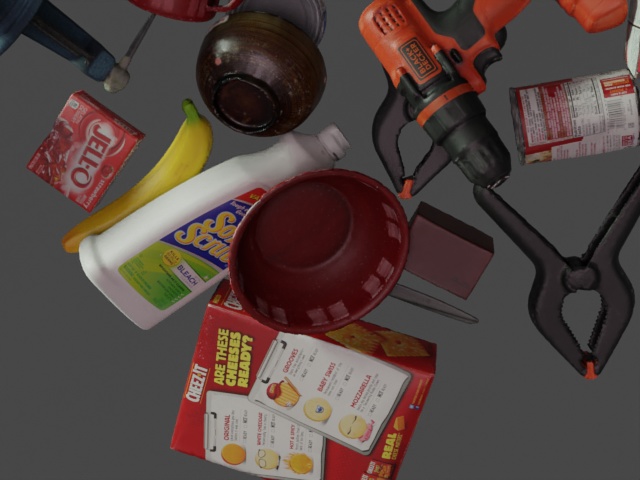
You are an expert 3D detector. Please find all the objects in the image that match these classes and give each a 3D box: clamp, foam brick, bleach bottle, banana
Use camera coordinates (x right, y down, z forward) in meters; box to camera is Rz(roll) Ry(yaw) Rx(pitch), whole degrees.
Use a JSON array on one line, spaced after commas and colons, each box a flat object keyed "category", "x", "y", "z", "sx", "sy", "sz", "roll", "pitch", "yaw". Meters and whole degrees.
[{"category": "clamp", "x": 0.099, "y": -0.121, "z": 0.932, "sx": 0.120, "sy": 0.039, "sz": 0.171, "roll": 3, "pitch": 104, "yaw": 11}, {"category": "clamp", "x": 0.221, "y": 0.025, "z": 0.959, "sx": 0.164, "sy": 0.036, "sz": 0.210, "roll": -2, "pitch": 108, "yaw": 5}, {"category": "foam brick", "x": 0.111, "y": 0.009, "z": 0.962, "sx": 0.078, "sy": 0.051, "sz": 0.053, "roll": 28, "pitch": 109, "yaw": -2}, {"category": "bleach bottle", "x": -0.085, "y": -0.027, "z": 0.953, "sx": 0.251, "sy": 0.068, "sz": 0.102, "roll": -35, "pitch": 124, "yaw": 6}, {"category": "banana", "x": -0.156, "y": -0.052, "z": 0.973, "sx": 0.069, "sy": 0.037, "sz": 0.198, "roll": 25, "pitch": 119, "yaw": -39}]

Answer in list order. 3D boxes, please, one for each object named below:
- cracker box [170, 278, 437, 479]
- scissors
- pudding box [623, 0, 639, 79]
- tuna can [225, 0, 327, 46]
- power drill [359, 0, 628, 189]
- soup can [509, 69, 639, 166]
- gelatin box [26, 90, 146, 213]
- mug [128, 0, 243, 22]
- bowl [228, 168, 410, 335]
[{"category": "cracker box", "x": -0.016, "y": 0.146, "z": 1.003, "sx": 0.213, "sy": 0.072, "sz": 0.164, "roll": 18, "pitch": 113, "yaw": 2}, {"category": "scissors", "x": 0.040, "y": 0.053, "z": 1.001, "sx": 0.201, "sy": 0.016, "sz": 0.096, "roll": 35, "pitch": 109, "yaw": -4}, {"category": "pudding box", "x": 0.270, "y": -0.179, "z": 0.854, "sx": 0.039, "sy": 0.113, "sz": 0.090, "roll": 5, "pitch": 107, "yaw": 9}, {"category": "tuna can", "x": -0.037, "y": -0.193, "z": 0.929, "sx": 0.086, "sy": 0.033, "sz": 0.086, "roll": 2, "pitch": 107, "yaw": 6}, {"category": "power drill", "x": 0.150, "y": -0.157, "z": 0.865, "sx": 0.187, "sy": 0.057, "sz": 0.184, "roll": -34, "pitch": 80, "yaw": 0}, {"category": "soup can", "x": 0.217, "y": -0.105, "z": 0.906, "sx": 0.102, "sy": 0.068, "sz": 0.068, "roll": -9, "pitch": 105, "yaw": 9}, {"category": "gelatin box", "x": -0.216, "y": -0.082, "z": 0.985, "sx": 0.073, "sy": 0.030, "sz": 0.089, "roll": 36, "pitch": 108, "yaw": -5}, {"category": "mug", "x": -0.108, "y": -0.230, "z": 0.894, "sx": 0.117, "sy": 0.093, "sz": 0.081, "roll": 25, "pitch": 114, "yaw": 18}, {"category": "bowl", "x": -0.006, "y": 0.001, "z": 0.924, "sx": 0.162, "sy": 0.055, "sz": 0.162, "roll": -8, "pitch": 121, "yaw": -14}]
